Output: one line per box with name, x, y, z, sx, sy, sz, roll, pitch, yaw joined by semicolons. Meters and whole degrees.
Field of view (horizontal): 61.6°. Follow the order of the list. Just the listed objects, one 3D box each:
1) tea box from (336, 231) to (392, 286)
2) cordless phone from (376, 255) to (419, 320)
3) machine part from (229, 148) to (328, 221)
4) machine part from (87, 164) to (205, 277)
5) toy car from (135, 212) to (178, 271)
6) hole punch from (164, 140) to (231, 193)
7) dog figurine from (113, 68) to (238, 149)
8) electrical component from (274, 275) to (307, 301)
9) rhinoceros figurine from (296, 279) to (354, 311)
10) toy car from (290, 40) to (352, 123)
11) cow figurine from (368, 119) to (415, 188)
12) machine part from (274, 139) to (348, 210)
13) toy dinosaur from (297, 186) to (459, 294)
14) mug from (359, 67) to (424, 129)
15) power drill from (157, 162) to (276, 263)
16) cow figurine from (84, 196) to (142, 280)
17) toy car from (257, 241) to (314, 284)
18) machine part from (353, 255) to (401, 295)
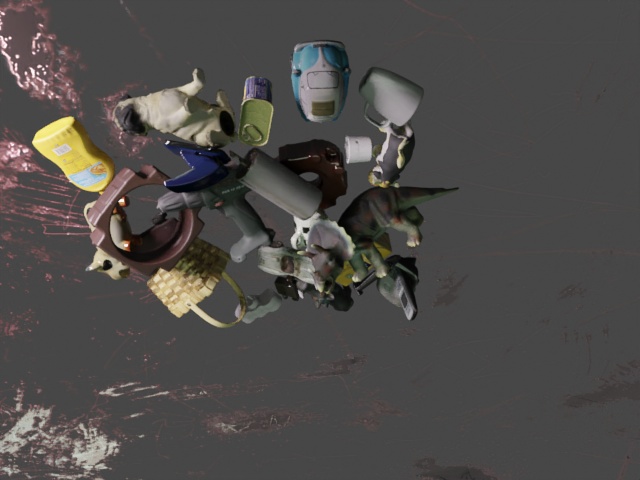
tea box;0.084;0.034;1.333;0.098;0.068;0.169;27;128;-29
cordless phone;0.212;0.144;1.377;0.089;0.184;0.146;1;137;-12
machine part;-0.081;-0.110;1.082;0.243;0.079;0.079;31;127;-26
machine part;-0.367;-0.042;1.137;0.201;0.087;0.201;40;81;-36
toy car;-0.401;0.001;1.274;0.202;0.053;0.089;-30;111;23
hole punch;-0.233;-0.132;1.018;0.116;0.092;0.142;6;176;-1
dog figurine;-0.274;-0.222;1.026;0.191;0.121;0.172;-10;136;27
electrical component;-0.076;0.123;1.439;0.078;0.045;0.102;10;142;29
rhinoceros figurine;0.011;0.134;1.405;0.073;0.112;0.190;-29;140;27
toy car;0.000;-0.270;0.976;0.109;0.103;0.161;0;135;-2
cow figurine;0.148;-0.159;1.109;0.068;0.098;0.167;0;137;-14
machine part;-0.024;-0.133;1.155;0.179;0.056;0.179;-1;138;-1
toy dinosaur;0.117;-0.040;1.188;0.405;0.131;0.192;-46;110;-13
mug;0.121;-0.268;1.011;0.107;0.081;0.109;30;134;-16
power drill;-0.201;-0.055;1.148;0.232;0.086;0.207;-30;116;-10
cow figurine;-0.475;0.003;1.213;0.127;0.085;0.194;-5;113;11
toy car;-0.060;0.057;1.310;0.202;0.056;0.073;12;119;18
machine part;0.139;0.086;1.339;0.139;0.084;0.039;-40;91;28
